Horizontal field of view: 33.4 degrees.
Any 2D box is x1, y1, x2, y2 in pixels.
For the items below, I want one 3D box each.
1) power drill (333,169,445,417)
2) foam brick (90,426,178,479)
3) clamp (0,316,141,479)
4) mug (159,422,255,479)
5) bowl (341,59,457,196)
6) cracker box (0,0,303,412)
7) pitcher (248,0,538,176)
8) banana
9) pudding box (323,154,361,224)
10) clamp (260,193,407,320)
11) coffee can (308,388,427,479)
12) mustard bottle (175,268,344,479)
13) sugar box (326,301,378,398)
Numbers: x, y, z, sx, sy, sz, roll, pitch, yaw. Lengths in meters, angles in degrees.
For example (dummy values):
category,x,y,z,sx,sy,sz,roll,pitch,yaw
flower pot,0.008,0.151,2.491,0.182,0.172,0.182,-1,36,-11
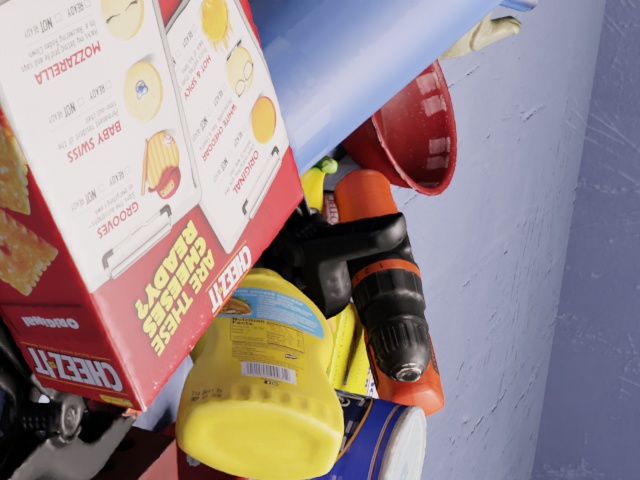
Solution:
category,x,y,z,sx,sy,sz,roll,pitch,yaw
power drill,0.058,0.064,0.826,0.187,0.057,0.184,76,4,-51
foam brick,-0.119,0.145,0.590,0.078,0.053,0.051,-46,141,-58
clamp,-0.141,0.096,0.522,0.171,0.039,0.120,33,68,-65
mug,-0.060,0.161,0.691,0.117,0.093,0.081,-31,130,-27
bowl,0.055,-0.109,0.887,0.161,0.055,0.162,29,54,-50
cracker box,-0.095,-0.059,0.471,0.164,0.072,0.213,-55,141,-41
pitcher,0.017,-0.155,0.629,0.242,0.149,0.145,-45,158,-19
banana,-0.010,-0.007,0.806,0.198,0.037,0.070,87,-12,-49
pudding box,0.027,-0.022,0.926,0.113,0.039,0.090,-48,143,-56
clamp,-0.005,0.001,0.728,0.036,0.165,0.210,-30,145,-24
coffee can,-0.004,0.157,0.782,0.102,0.140,0.103,11,90,-70
mustard bottle,-0.039,0.071,0.688,0.191,0.096,0.058,-96,-162,-62
sugar box,0.020,0.103,0.964,0.176,0.048,0.093,24,77,-69
